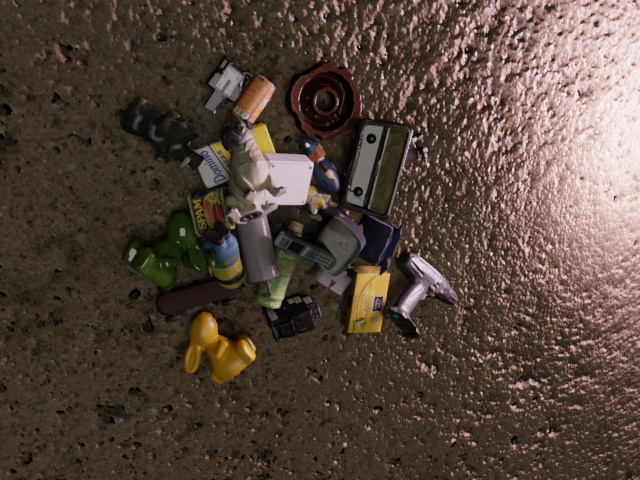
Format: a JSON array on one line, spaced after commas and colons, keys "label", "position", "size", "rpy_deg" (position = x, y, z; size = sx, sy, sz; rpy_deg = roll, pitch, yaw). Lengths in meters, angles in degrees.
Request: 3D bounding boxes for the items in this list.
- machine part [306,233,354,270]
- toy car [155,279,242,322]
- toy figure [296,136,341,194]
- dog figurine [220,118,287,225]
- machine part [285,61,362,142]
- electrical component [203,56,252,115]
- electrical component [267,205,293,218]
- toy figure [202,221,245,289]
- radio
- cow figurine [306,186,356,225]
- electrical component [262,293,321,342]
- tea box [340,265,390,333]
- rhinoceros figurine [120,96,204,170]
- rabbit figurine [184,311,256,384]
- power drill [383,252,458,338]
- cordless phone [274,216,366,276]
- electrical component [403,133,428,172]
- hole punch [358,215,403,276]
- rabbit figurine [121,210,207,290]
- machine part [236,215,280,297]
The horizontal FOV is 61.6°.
[{"label": "machine part", "position": [0.022, 0.029, 1.353], "size": [0.139, 0.084, 0.039], "rpy_deg": [22, 124, -15]}, {"label": "toy car", "position": [-0.291, 0.131, 1.287], "size": [0.202, 0.053, 0.089], "rpy_deg": [-16, 91, -15]}, {"label": "toy figure", "position": [-0.004, -0.183, 1.276], "size": [0.154, 0.064, 0.058], "rpy_deg": [60, 44, -21]}, {"label": "dog figurine", "position": [-0.173, -0.147, 1.170], "size": [0.121, 0.190, 0.172], "rpy_deg": [-4, 152, -47]}, {"label": "machine part", "position": [0.008, -0.319, 1.238], "size": [0.179, 0.056, 0.179], "rpy_deg": [-6, 110, -18]}, {"label": "electrical component", "position": [-0.209, -0.330, 1.165], "size": [0.075, 0.048, 0.119], "rpy_deg": [29, 97, -24]}, {"label": "electrical component", "position": [-0.097, -0.084, 1.298], "size": [0.063, 0.021, 0.094], "rpy_deg": [42, 90, -26]}, {"label": "toy figure", "position": [-0.215, 0.041, 1.202], "size": [0.082, 0.089, 0.180], "rpy_deg": [-19, 147, -15]}, {"label": "radio", "position": [0.131, -0.176, 1.295], "size": [0.131, 0.073, 0.229], "rpy_deg": [14, 103, 2]}, {"label": "cow figurine", "position": [0.023, -0.061, 1.303], "size": [0.167, 0.098, 0.068], "rpy_deg": [40, 92, -30]}, {"label": "electrical component", "position": [-0.068, 0.189, 1.347], "size": [0.134, 0.115, 0.058], "rpy_deg": [-19, 115, -10]}, {"label": "tea box", "position": [0.118, 0.156, 1.424], "size": [0.098, 0.068, 0.169], "rpy_deg": [0, 106, -18]}, {"label": "rhinoceros figurine", "position": [-0.327, -0.220, 1.125], "size": [0.190, 0.073, 0.112], "rpy_deg": [32, 95, -8]}, {"label": "rabbit figurine", "position": [-0.261, 0.258, 1.323], "size": [0.162, 0.122, 0.173], "rpy_deg": [-36, 101, 6]}, {"label": "power drill", "position": [0.269, 0.160, 1.435], "size": [0.232, 0.086, 0.207], "rpy_deg": [47, 64, -21]}, {"label": "cordless phone", "position": [-0.002, -0.004, 1.238], "size": [0.184, 0.089, 0.146], "rpy_deg": [21, 135, -19]}, {"label": "electrical component", "position": [0.224, -0.216, 1.350], "size": [0.102, 0.045, 0.078], "rpy_deg": [-22, 114, -11]}, {"label": "hole punch", "position": [0.141, 0.002, 1.361], "size": [0.092, 0.116, 0.142], "rpy_deg": [22, 99, -16]}, {"label": "rabbit figurine", "position": [-0.329, 0.021, 1.208], "size": [0.159, 0.121, 0.170], "rpy_deg": [41, 77, -29]}, {"label": "machine part", "position": [-0.147, 0.013, 1.254], "size": [0.079, 0.079, 0.243], "rpy_deg": [-12, 89, -15]}]
